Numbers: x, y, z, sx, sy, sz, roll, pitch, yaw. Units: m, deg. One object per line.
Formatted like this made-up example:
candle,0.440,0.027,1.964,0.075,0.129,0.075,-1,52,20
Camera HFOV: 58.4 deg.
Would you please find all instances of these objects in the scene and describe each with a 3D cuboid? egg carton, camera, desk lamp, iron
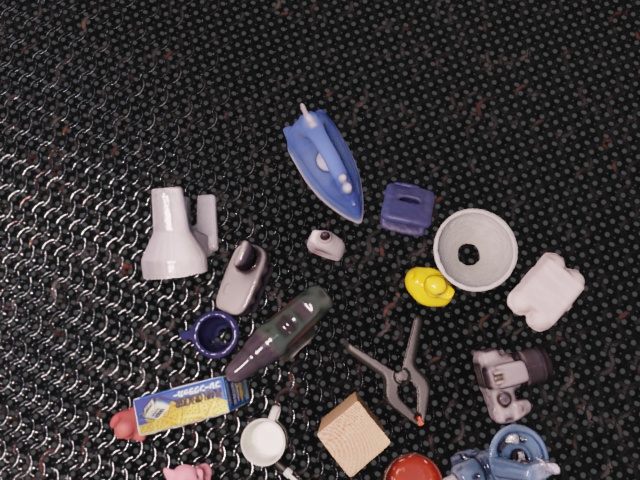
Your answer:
egg carton,0.452,0.105,1.146,0.107,0.069,0.150,41,83,9
camera,0.380,0.269,1.101,0.137,0.101,0.143,-14,79,-1
desk lamp,-0.274,-0.012,1.119,0.118,0.213,0.203,-5,79,1
iron,0.022,-0.158,1.173,0.118,0.141,0.258,-30,80,-4

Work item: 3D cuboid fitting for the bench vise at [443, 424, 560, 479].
bench vise,0.330,0.416,1.015,0.207,0.220,0.121,-38,80,-5

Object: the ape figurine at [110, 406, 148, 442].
ape figurine,-0.371,0.362,1.113,0.076,0.092,0.077,-44,81,-6

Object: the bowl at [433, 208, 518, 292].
bowl,0.309,0.025,1.163,0.167,0.075,0.167,0,79,2

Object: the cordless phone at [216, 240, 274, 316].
cordless phone,-0.158,0.071,1.114,0.094,0.185,0.148,16,80,5

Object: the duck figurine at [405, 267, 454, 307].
duck figurine,0.222,0.091,1.148,0.104,0.086,0.077,29,82,7

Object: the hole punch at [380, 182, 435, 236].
hole punch,0.178,-0.069,1.177,0.108,0.091,0.101,12,80,4

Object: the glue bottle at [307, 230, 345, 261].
glue bottle,0.010,0.004,1.127,0.078,0.173,0.037,16,80,5

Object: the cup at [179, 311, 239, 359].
cup,-0.212,0.190,1.139,0.117,0.095,0.092,-3,79,2

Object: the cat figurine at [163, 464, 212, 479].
cat figurine,-0.239,0.473,1.075,0.067,0.118,0.128,-28,79,-3

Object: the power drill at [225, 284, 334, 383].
power drill,-0.070,0.181,1.078,0.230,0.208,0.075,-44,81,-6
